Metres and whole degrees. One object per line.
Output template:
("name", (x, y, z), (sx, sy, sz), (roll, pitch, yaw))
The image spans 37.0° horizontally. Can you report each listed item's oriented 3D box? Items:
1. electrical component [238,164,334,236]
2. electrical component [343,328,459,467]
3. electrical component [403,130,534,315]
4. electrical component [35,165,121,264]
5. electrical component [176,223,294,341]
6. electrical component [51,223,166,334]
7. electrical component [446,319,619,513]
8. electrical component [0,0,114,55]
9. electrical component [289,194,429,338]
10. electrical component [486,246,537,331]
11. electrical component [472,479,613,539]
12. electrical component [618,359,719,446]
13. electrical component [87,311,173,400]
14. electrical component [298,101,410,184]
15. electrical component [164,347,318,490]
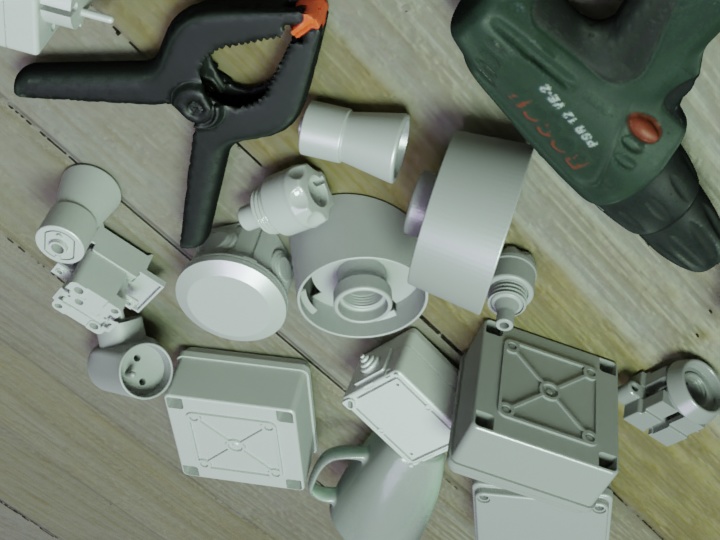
("electrical component", (-0.053, -0.043, 0.717), (0.062, 0.043, 0.043), (-18, 126, 30))
("electrical component", (0.037, 0.090, 0.814), (0.096, 0.061, 0.062), (45, 129, -16))
("electrical component", (0.061, -0.033, 0.656), (0.060, 0.108, 0.108), (18, 135, 6))
("electrical component", (-0.197, -0.036, 0.745), (0.044, 0.065, 0.044), (7, 135, 7))
("electrical component", (-0.087, 0.009, 0.770), (0.080, 0.051, 0.080), (7, 134, 7))
("electrical component", (-0.190, 0.008, 0.788), (0.081, 0.063, 0.042), (34, 133, -18))
("electrical component", (0.124, 0.103, 0.766), (0.109, 0.108, 0.056), (19, 132, -4))
("electrical component", (-0.181, -0.164, 0.631), (0.077, 0.047, 0.065), (15, 135, 0))
("electrical component", (0.000, 0.000, 0.747), (0.099, 0.064, 0.099), (-1, 140, -1))
("electrical component", (0.099, 0.015, 0.720), (0.035, 0.061, 0.035), (8, 136, 7))
("electrical component", (0.150, 0.195, 0.885), (0.109, 0.056, 0.108), (3, 134, 12))
("electrical component", (0.228, 0.093, 0.775), (0.066, 0.048, 0.055), (32, 140, -16))
("electrical component", (-0.185, 0.059, 0.841), (0.077, 0.043, 0.079), (-2, 101, 58))
("electrical component", (-0.005, -0.082, 0.669), (0.065, 0.044, 0.044), (14, 135, 8))
("electrical component", (-0.094, 0.122, 0.878), (0.109, 0.056, 0.108), (6, 134, 9))
